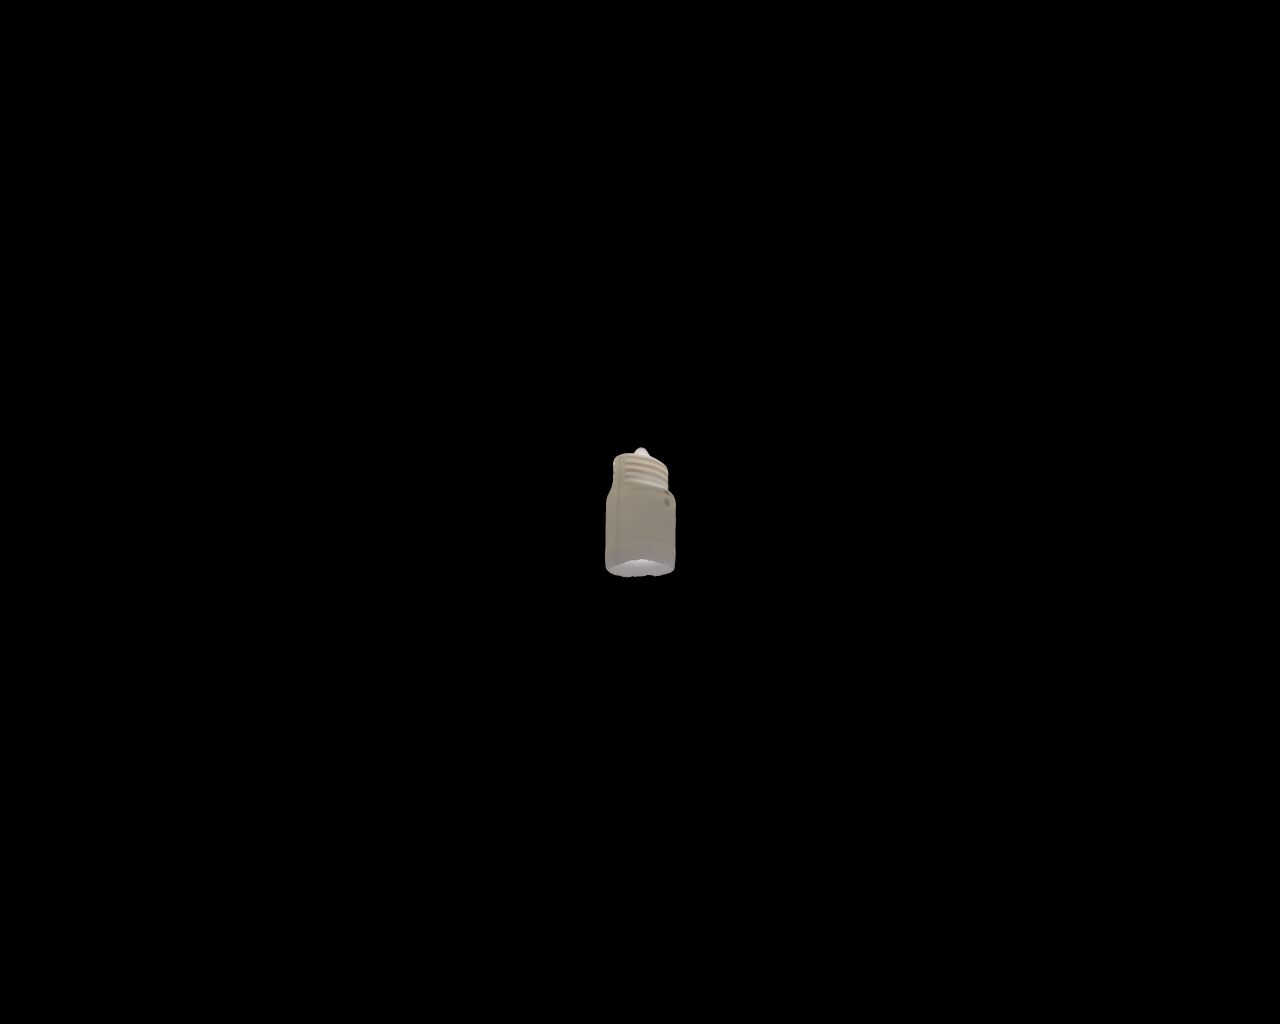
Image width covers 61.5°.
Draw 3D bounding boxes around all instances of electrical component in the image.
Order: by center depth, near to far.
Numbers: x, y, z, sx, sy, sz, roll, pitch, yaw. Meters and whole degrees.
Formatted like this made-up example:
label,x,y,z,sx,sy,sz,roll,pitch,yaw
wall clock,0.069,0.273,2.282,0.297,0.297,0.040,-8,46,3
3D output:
label,x,y,z,sx,sy,sz,roll,pitch,yaw
electrical component,0.001,-0.003,0.650,0.043,0.081,0.043,0,-18,0
